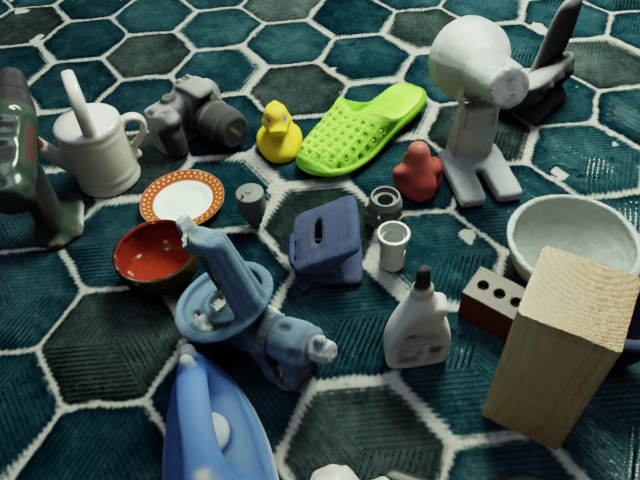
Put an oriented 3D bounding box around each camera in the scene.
[{"bbox_3d":[-0.200,-0.205,0.959,0.136,0.101,0.143,33,58,28],"label":"camera"}]

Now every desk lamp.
[{"bbox_3d":[0.239,-0.195,0.845,0.118,0.214,0.203,-10,49,-5],"label":"desk lamp"}]

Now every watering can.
[{"bbox_3d":[-0.356,-0.162,0.869,0.100,0.194,0.173,35,60,29],"label":"watering can"}]

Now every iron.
[{"bbox_3d":[-0.117,0.193,0.579,0.119,0.141,0.257,-15,50,-9],"label":"iron"}]

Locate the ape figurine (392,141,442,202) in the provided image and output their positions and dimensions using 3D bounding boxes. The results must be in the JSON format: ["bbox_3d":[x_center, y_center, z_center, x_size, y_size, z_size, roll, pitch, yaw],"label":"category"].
[{"bbox_3d":[0.148,-0.109,0.858,0.077,0.092,0.076,-1,49,3],"label":"ape figurine"}]

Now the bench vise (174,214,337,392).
[{"bbox_3d":[-0.076,0.062,0.638,0.207,0.220,0.121,7,50,10],"label":"bench vise"}]

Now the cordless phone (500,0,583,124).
[{"bbox_3d":[0.368,-0.303,0.950,0.094,0.185,0.148,30,57,27],"label":"cordless phone"}]

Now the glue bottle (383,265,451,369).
[{"bbox_3d":[0.111,0.085,0.637,0.078,0.173,0.037,-6,49,-1],"label":"glue bottle"}]

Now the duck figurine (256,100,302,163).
[{"bbox_3d":[-0.070,-0.190,0.947,0.077,0.086,0.104,-7,49,-2],"label":"duck figurine"}]

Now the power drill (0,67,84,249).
[{"bbox_3d":[-0.408,-0.100,0.809,0.075,0.209,0.229,-14,49,-8],"label":"power drill"}]

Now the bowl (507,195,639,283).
[{"bbox_3d":[0.321,0.022,0.743,0.167,0.075,0.167,-2,49,2],"label":"bowl"}]

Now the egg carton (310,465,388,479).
[{"bbox_3d":[0.026,0.291,0.532,0.107,0.069,0.150,10,50,12],"label":"egg carton"}]

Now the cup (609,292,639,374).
[{"bbox_3d":[0.347,0.106,0.655,0.118,0.095,0.091,-12,49,-6],"label":"cup"}]

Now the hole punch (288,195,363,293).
[{"bbox_3d":[0.007,0.003,0.770,0.101,0.091,0.108,-3,49,1],"label":"hole punch"}]
